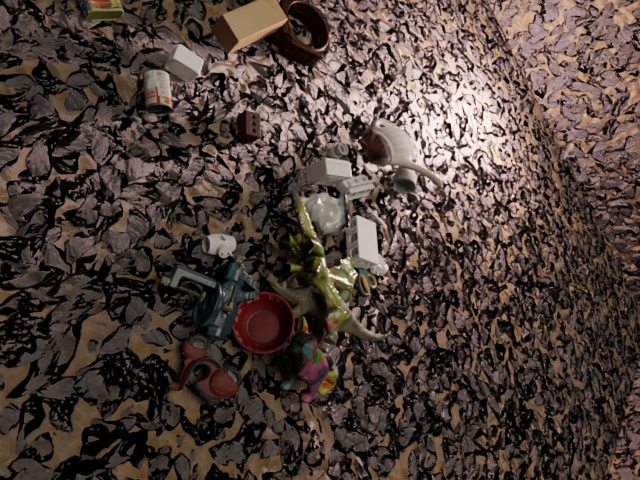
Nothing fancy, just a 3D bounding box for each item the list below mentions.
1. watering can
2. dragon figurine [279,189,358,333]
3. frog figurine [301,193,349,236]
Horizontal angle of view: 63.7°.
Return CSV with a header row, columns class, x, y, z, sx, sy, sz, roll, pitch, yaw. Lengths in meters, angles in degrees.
class,x,y,z,sx,sy,sz,roll,pitch,yaw
watering can,0.283,-0.310,1.850,0.226,0.102,0.352,-17,63,-39
dragon figurine,0.012,0.057,1.468,0.240,0.121,0.420,28,47,-40
frog figurine,0.005,-0.080,1.594,0.159,0.122,0.138,0,83,-4
